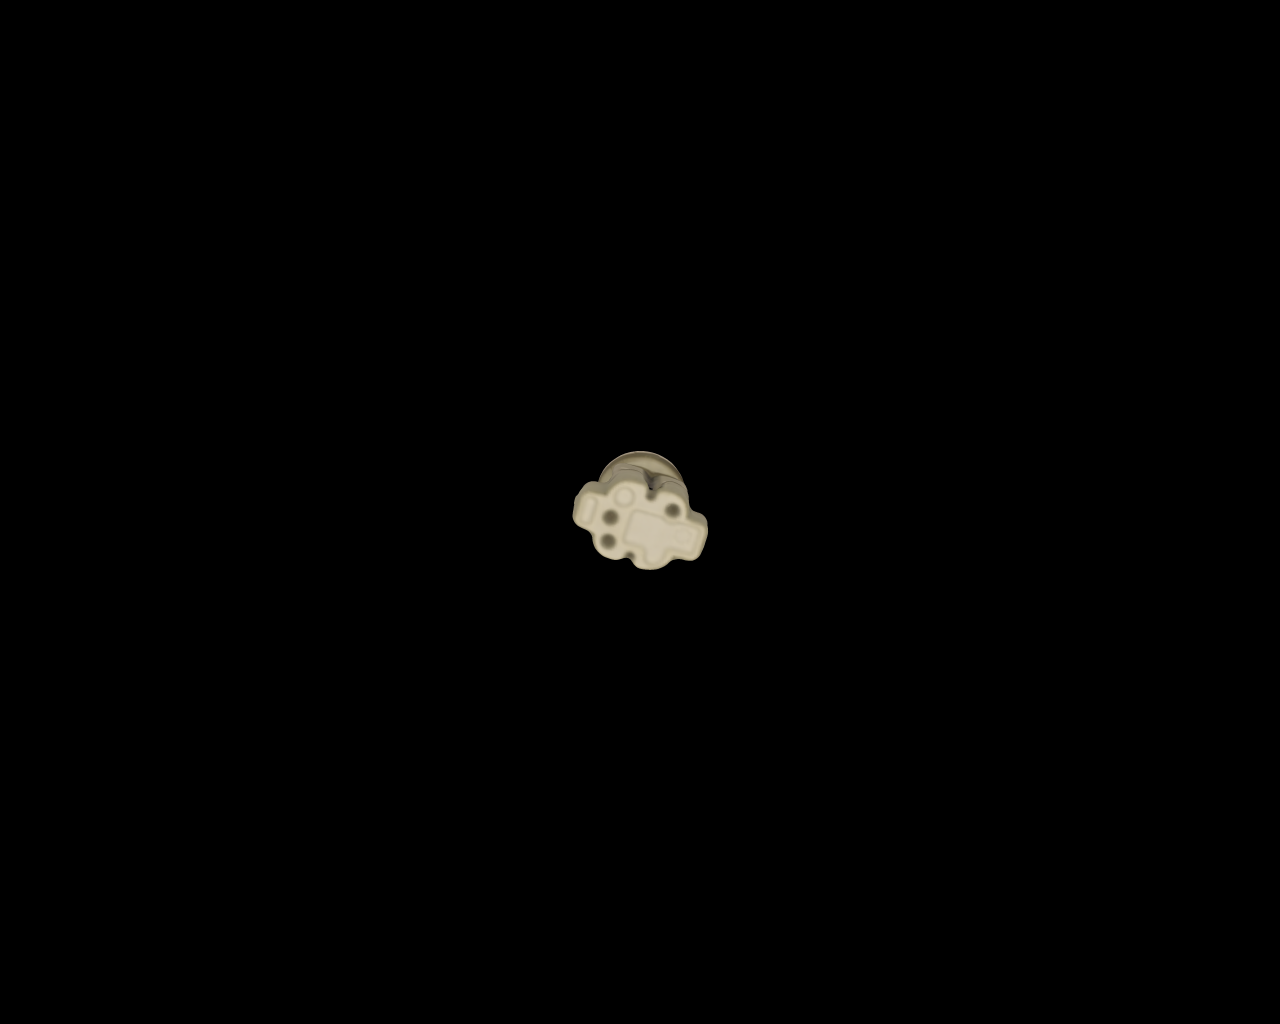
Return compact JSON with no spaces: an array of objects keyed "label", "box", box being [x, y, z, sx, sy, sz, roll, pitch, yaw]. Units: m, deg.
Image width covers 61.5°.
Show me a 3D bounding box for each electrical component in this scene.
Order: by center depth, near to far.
[{"label":"electrical component","box":[0.001,-0.003,0.650,0.078,0.058,0.057,17,22,-7]}]
